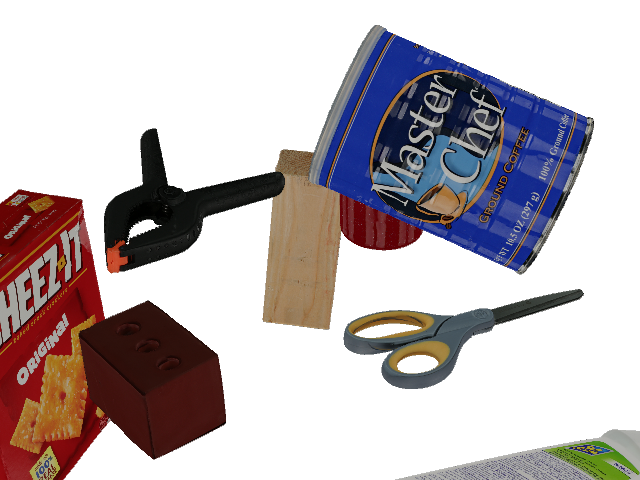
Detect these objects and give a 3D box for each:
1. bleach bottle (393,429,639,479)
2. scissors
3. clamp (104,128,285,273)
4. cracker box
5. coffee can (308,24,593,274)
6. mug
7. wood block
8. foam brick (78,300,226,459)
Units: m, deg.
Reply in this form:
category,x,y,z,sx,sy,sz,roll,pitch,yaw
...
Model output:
category,x,y,z,sx,sy,sz,roll,pitch,yaw
bleach bottle,0.146,0.159,0.620,0.250,0.068,0.103,-8,20,-26
scissors,0.119,0.072,0.804,0.201,0.016,0.096,-5,31,-8
clamp,-0.155,-0.040,1.048,0.165,0.036,0.209,24,41,21
cracker box,-0.236,0.092,0.847,0.072,0.214,0.164,7,32,18
coffee can,0.076,-0.054,0.640,0.140,0.103,0.103,24,2,4
mug,0.071,-0.045,1.012,0.117,0.081,0.093,-5,33,-7
wood block,-0.019,-0.002,1.366,0.090,0.206,0.090,7,25,1
foam brick,-0.101,0.082,0.636,0.052,0.051,0.078,-24,38,-33
